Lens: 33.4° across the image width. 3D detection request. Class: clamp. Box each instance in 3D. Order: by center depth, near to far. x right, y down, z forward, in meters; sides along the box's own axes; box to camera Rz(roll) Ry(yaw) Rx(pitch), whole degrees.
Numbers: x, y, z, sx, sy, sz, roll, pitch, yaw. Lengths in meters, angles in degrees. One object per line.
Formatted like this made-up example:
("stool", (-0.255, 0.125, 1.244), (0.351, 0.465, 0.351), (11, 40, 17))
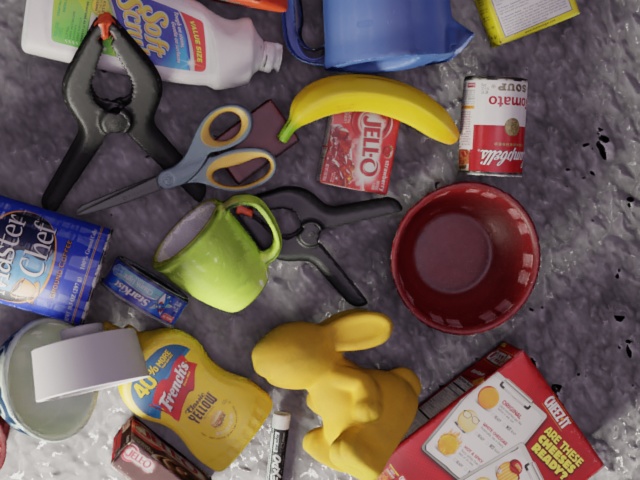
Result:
("clamp", (-0.189, -0.117, 1.043), (0.164, 0.036, 0.210), (0, 120, -13))
("clamp", (-0.007, 0.001, 1.114), (0.171, 0.039, 0.120), (10, 94, -3))

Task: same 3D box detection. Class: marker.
("marker", (-0.048, 0.245, 1.143), (0.020, 0.020, 0.121), (6, 94, -10))

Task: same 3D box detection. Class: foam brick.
("foam brick", (-0.069, -0.100, 1.086), (0.078, 0.053, 0.051), (-37, 100, -5))

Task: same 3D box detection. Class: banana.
("banana", (0.053, -0.133, 1.076), (0.197, 0.037, 0.070), (0, 120, -17))

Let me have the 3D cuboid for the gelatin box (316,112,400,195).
("gelatin box", (0.041, -0.097, 1.115), (0.073, 0.030, 0.089), (10, 94, -10))

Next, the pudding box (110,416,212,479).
("pudding box", (-0.160, 0.236, 1.088), (0.113, 0.090, 0.039), (43, 90, -11))

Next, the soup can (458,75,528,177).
("soup can", (0.181, -0.118, 1.116), (0.068, 0.068, 0.102), (2, 95, -9))

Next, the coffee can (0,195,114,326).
("coffee can", (-0.283, 0.017, 1.038), (0.140, 0.103, 0.103), (17, 93, -10))

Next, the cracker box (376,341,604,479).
("cracker box", (0.169, 0.238, 1.151), (0.213, 0.072, 0.164), (-37, 101, -5))

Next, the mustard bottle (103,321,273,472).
("mustard bottle", (-0.149, 0.147, 1.096), (0.191, 0.058, 0.096), (38, 90, -10))

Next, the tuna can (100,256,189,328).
("tuna can", (-0.175, 0.051, 1.068), (0.086, 0.086, 0.034), (33, 88, -11))

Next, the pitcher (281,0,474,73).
("pitcher", (0.050, -0.287, 1.054), (0.149, 0.145, 0.243), (-7, 94, -31))

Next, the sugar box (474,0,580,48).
("sugar box", (0.194, -0.300, 1.111), (0.093, 0.048, 0.176), (-22, 96, -6))

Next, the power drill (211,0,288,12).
("power drill", (-0.054, -0.318, 1.023), (0.185, 0.057, 0.188), (15, 97, 32))

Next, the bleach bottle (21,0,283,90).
("bleach bottle", (-0.160, -0.210, 1.056), (0.250, 0.068, 0.102), (8, 97, -12))

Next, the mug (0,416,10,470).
("mug", (-0.364, 0.199, 1.055), (0.117, 0.081, 0.093), (-23, 99, -6))

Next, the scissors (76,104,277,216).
("scissors", (-0.144, -0.080, 1.044), (0.201, 0.016, 0.096), (-5, 101, -3))

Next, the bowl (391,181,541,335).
("bowl", (0.148, 0.017, 1.131), (0.162, 0.055, 0.162), (-1, 96, -9))
